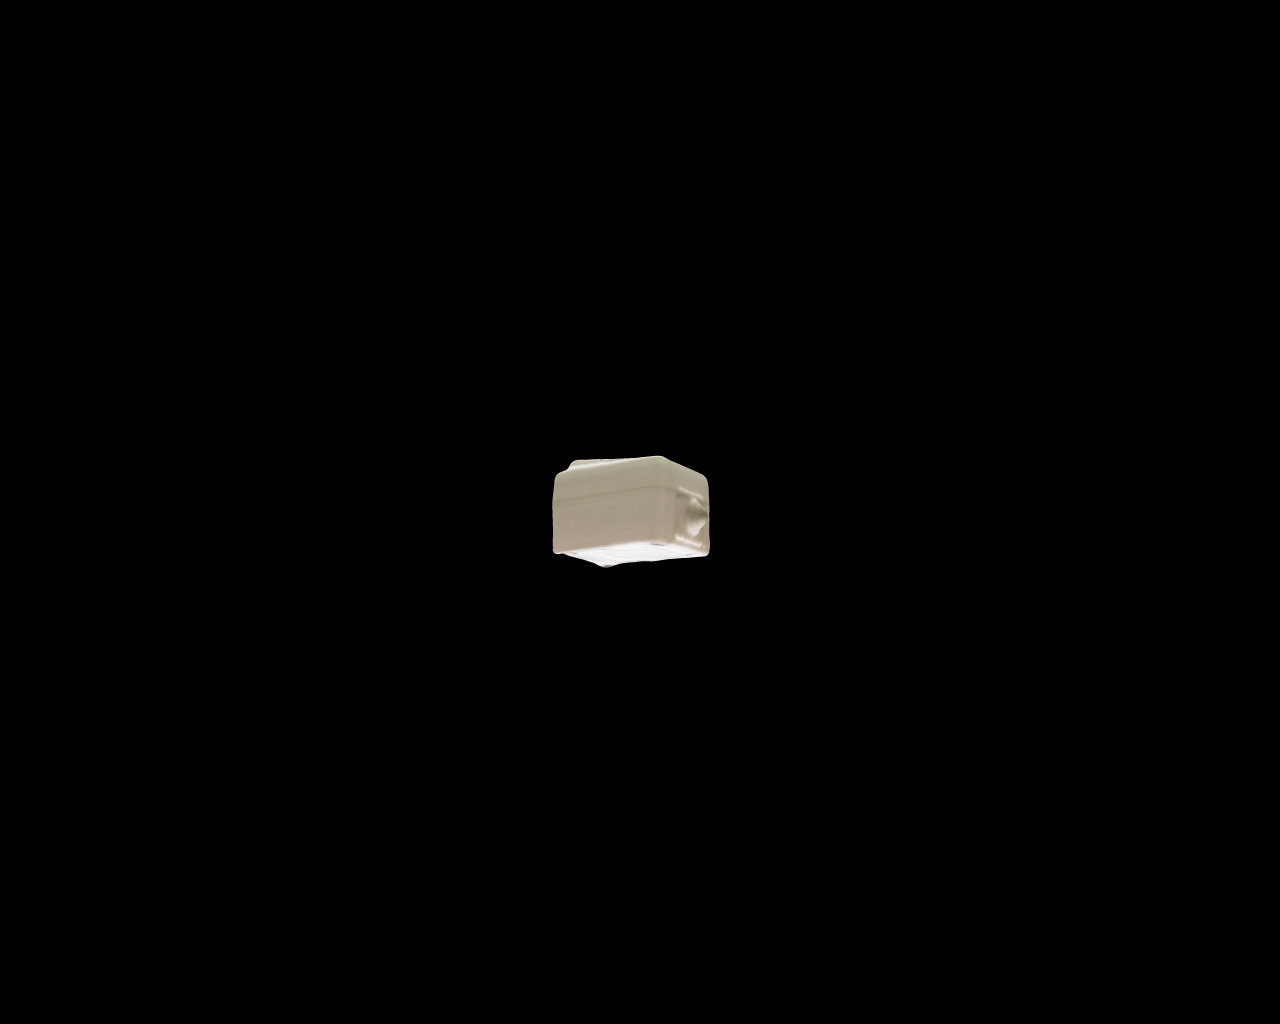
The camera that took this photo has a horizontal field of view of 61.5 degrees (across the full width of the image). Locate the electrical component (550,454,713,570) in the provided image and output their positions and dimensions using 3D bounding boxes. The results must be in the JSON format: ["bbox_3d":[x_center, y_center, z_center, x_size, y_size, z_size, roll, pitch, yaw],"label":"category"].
[{"bbox_3d":[0.001,-0.003,0.650,0.096,0.061,0.062,-7,-14,30],"label":"electrical component"}]
